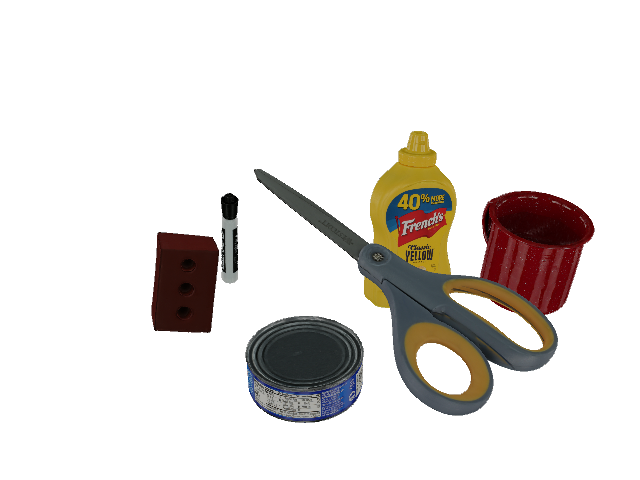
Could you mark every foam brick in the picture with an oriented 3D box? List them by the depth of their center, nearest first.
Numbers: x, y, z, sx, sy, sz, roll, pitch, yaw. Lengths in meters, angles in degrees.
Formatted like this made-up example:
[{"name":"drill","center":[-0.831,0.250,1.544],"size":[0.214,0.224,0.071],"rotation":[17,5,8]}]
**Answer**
[{"name":"foam brick","center":[-0.123,0.037,0.959],"size":[0.053,0.078,0.051],"rotation":[3,14,-12]}]

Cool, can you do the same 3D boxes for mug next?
[{"name":"mug","center":[0.184,0.007,0.970],"size":[0.093,0.081,0.117],"rotation":[-14,39,-28]}]

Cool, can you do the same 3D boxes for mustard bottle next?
[{"name":"mustard bottle","center":[0.100,-0.024,1.164],"size":[0.096,0.192,0.058],"rotation":[-3,19,-19]}]

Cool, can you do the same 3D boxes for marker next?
[{"name":"marker","center":[-0.101,-0.002,1.184],"size":[0.020,0.121,0.020],"rotation":[2,41,-2]}]

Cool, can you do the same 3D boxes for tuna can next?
[{"name":"tuna can","center":[-0.011,0.094,0.780],"size":[0.086,0.034,0.086],"rotation":[-1,32,1]}]

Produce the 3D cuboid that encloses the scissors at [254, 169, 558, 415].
[{"name":"scissors","center":[0.029,0.028,0.582],"size":[0.202,0.016,0.096],"rotation":[25,51,15]}]
